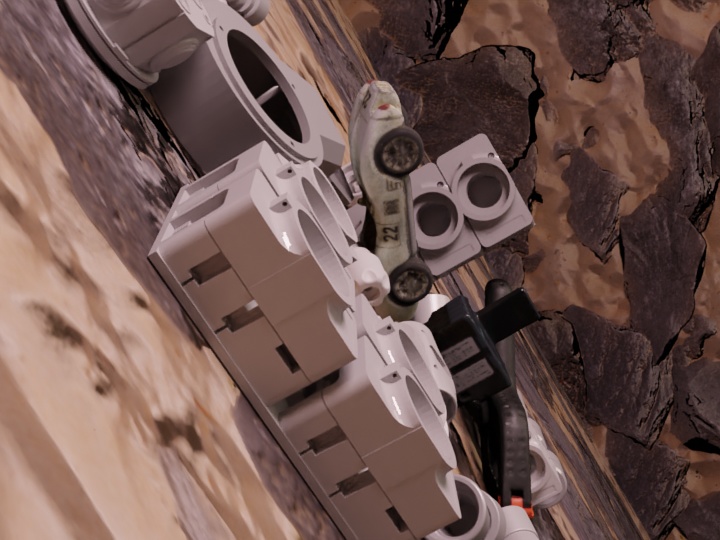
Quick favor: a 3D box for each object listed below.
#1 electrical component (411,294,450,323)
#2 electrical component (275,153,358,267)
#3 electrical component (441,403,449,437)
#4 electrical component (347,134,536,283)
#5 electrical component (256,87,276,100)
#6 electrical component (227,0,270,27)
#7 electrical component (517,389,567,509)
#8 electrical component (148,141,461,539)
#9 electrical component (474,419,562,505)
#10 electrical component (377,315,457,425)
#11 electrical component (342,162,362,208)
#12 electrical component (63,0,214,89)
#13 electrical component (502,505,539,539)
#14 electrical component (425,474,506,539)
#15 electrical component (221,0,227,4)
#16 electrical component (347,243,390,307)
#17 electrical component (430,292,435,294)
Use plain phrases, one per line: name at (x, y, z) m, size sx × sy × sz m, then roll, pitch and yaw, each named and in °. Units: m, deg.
electrical component at (0.061, 0.053, 0.904) m, size 0.044 × 0.044 × 0.065 m, roll 45°, pitch 36°, yaw -59°
electrical component at (-0.039, -0.026, 0.618) m, size 0.050 × 0.056 × 0.089 m, roll 64°, pitch 10°, yaw 18°
electrical component at (0.032, 0.091, 0.685) m, size 0.081 × 0.043 × 0.043 m, roll 46°, pitch 17°, yaw -58°
electrical component at (0.068, -0.043, 0.951) m, size 0.089 × 0.150 × 0.062 m, roll 62°, pitch 9°, yaw 7°
electrical component at (-0.079, -0.137, 0.782) m, size 0.043 × 0.043 × 0.062 m, roll 65°, pitch 9°, yaw 25°
electrical component at (-0.107, -0.241, 0.951) m, size 0.040 × 0.040 × 0.078 m, roll 62°, pitch 9°, yaw 5°
electrical component at (0.165, 0.176, 1.124) m, size 0.138 × 0.052 × 0.073 m, roll 59°, pitch 9°, yaw -14°
electrical component at (-0.018, 0.036, 0.528) m, size 0.186 × 0.060 × 0.105 m, roll 58°, pitch 10°, yaw -18°
electrical component at (0.155, 0.183, 1.056) m, size 0.089 × 0.050 × 0.055 m, roll 59°, pitch 9°, yaw -15°
electrical component at (0.031, 0.064, 0.764) m, size 0.079 × 0.043 × 0.077 m, roll 55°, pitch 11°, yaw -34°
electrical component at (0.003, -0.071, 1.021) m, size 0.055 × 0.048 × 0.066 m, roll 61°, pitch 6°, yaw -53°
electrical component at (-0.116, -0.139, 0.556) m, size 0.080 × 0.051 × 0.080 m, roll 58°, pitch 9°, yaw -16°
electrical component at (0.121, 0.212, 0.817) m, size 0.044 × 0.044 × 0.065 m, roll 54°, pitch 6°, yaw -35°
electrical component at (0.063, 0.154, 0.662) m, size 0.055 × 0.045 × 0.045 m, roll 47°, pitch 16°, yaw -57°
electrical component at (-0.109, -0.165, 0.717) m, size 0.040 × 0.040 × 0.046 m, roll 55°, pitch 17°, yaw -31°
electrical component at (0.000, 0.000, 0.820) m, size 0.035 × 0.035 × 0.061 m, roll 53°, pitch 9°, yaw -40°
electrical component at (0.076, 0.070, 0.968) m, size 0.077 × 0.043 × 0.079 m, roll 37°, pitch -44°, yaw 52°
